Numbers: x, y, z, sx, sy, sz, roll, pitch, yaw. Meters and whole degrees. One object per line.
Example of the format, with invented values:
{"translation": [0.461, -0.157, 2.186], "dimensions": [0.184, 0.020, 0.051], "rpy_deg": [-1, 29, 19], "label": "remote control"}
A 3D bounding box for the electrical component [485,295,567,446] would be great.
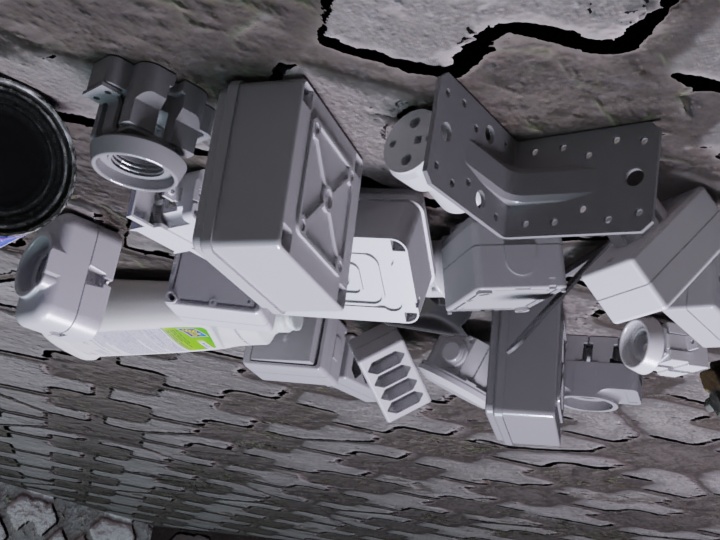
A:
{"translation": [0.140, 0.082, 0.892], "dimensions": [0.056, 0.108, 0.108], "rpy_deg": [2, 159, 14], "label": "electrical component"}

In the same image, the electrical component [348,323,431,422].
{"translation": [0.023, 0.086, 1.025], "dimensions": [0.047, 0.075, 0.083], "rpy_deg": [-27, 124, -2], "label": "electrical component"}

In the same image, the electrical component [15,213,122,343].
{"translation": [-0.241, 0.005, 0.877], "dimensions": [0.059, 0.095, 0.054], "rpy_deg": [26, 155, -38], "label": "electrical component"}

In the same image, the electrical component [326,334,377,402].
{"translation": [-0.015, 0.102, 1.108], "dimensions": [0.076, 0.047, 0.083], "rpy_deg": [-7, 154, 38], "label": "electrical component"}

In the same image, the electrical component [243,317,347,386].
{"translation": [-0.069, 0.070, 1.022], "dimensions": [0.096, 0.061, 0.061], "rpy_deg": [3, 159, 18], "label": "electrical component"}

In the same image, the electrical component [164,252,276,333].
{"translation": [-0.103, 0.014, 0.885], "dimensions": [0.096, 0.061, 0.061], "rpy_deg": [6, 160, 11], "label": "electrical component"}

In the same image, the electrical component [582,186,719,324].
{"translation": [0.170, -0.024, 0.651], "dimensions": [0.075, 0.083, 0.047], "rpy_deg": [54, 150, -5], "label": "electrical component"}

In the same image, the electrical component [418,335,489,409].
{"translation": [0.098, 0.090, 0.985], "dimensions": [0.080, 0.051, 0.080], "rpy_deg": [28, 174, 3], "label": "electrical component"}

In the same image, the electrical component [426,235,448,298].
{"translation": [0.052, -0.001, 0.801], "dimensions": [0.062, 0.048, 0.048], "rpy_deg": [-2, 158, 46], "label": "electrical component"}

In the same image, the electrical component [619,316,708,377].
{"translation": [0.248, 0.063, 0.883], "dimensions": [0.055, 0.048, 0.066], "rpy_deg": [9, 162, -20], "label": "electrical component"}

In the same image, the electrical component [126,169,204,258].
{"translation": [-0.123, -0.043, 0.771], "dimensions": [0.064, 0.042, 0.081], "rpy_deg": [-7, 155, 36], "label": "electrical component"}

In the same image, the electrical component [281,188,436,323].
{"translation": [-0.009, -0.012, 0.740], "dimensions": [0.113, 0.057, 0.078], "rpy_deg": [3, 132, 18], "label": "electrical component"}

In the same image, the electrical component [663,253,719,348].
{"translation": [0.262, 0.018, 0.748], "dimensions": [0.076, 0.047, 0.083], "rpy_deg": [-6, 155, 37], "label": "electrical component"}

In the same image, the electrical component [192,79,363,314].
{"translation": [-0.045, -0.041, 0.641], "dimensions": [0.056, 0.108, 0.108], "rpy_deg": [-1, 158, 20], "label": "electrical component"}

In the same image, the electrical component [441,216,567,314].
{"translation": [0.094, -0.006, 0.737], "dimensions": [0.062, 0.061, 0.096], "rpy_deg": [-1, 168, -11], "label": "electrical component"}

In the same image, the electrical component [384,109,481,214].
{"translation": [0.047, -0.064, 0.629], "dimensions": [0.045, 0.045, 0.055], "rpy_deg": [-9, 153, 42], "label": "electrical component"}

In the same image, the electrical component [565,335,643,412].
{"translation": [0.207, 0.094, 0.968], "dimensions": [0.089, 0.055, 0.050], "rpy_deg": [2, 159, 21], "label": "electrical component"}

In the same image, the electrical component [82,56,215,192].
{"translation": [-0.128, -0.083, 0.641], "dimensions": [0.078, 0.057, 0.058], "rpy_deg": [26, 155, -38], "label": "electrical component"}
